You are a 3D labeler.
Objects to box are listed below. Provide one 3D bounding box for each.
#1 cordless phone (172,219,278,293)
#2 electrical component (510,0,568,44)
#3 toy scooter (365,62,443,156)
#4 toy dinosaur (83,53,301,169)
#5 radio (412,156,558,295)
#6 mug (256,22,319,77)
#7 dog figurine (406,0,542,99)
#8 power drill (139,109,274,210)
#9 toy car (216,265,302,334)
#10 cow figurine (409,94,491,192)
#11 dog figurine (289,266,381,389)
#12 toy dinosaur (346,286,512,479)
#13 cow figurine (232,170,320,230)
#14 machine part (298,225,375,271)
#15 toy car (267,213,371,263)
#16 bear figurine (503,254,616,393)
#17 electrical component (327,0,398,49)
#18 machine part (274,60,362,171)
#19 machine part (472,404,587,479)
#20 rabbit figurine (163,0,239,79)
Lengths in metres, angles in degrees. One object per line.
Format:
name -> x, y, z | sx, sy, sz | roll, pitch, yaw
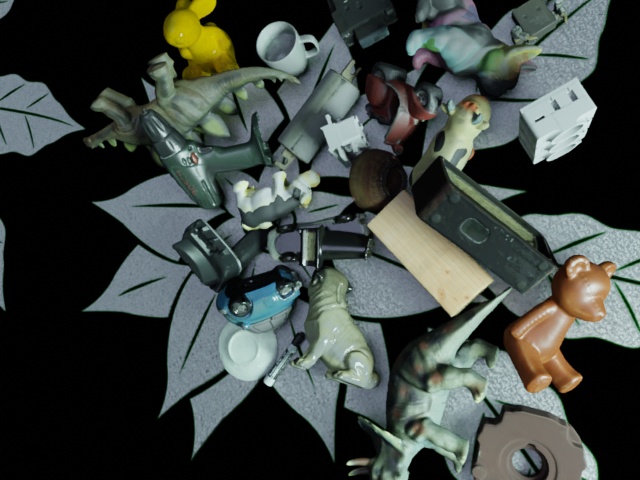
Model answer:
cordless phone -> -0.183, -0.002, 1.067 | 0.184, 0.088, 0.147 | -43, 72, -2
electrical component -> 0.373, -0.379, 0.921 | 0.102, 0.045, 0.078 | -24, 78, 15
toy scooter -> 0.135, -0.232, 0.961 | 0.184, 0.075, 0.135 | 47, 129, 44
toy dinosaur -> -0.276, -0.262, 1.059 | 0.472, 0.198, 0.105 | -20, 38, 20
radio -> 0.252, -0.023, 0.832 | 0.229, 0.131, 0.073 | 35, 115, -7
mug -> -0.054, -0.362, 1.035 | 0.110, 0.107, 0.081 | -14, 80, 15
dog figurine -> 0.270, -0.346, 0.925 | 0.219, 0.108, 0.191 | 14, 86, 16
power drill -> -0.203, -0.174, 1.028 | 0.207, 0.231, 0.086 | -22, 36, -1
toy car -> -0.107, 0.119, 1.007 | 0.162, 0.109, 0.102 | -18, 113, -6
cow figurine -> 0.219, -0.157, 0.907 | 0.086, 0.127, 0.195 | 34, 98, 16
dog figurine -> 0.044, 0.153, 0.958 | 0.172, 0.121, 0.190 | 24, 73, -12
toy dinosaur -> 0.173, 0.249, 0.890 | 0.192, 0.131, 0.404 | 16, 83, 20
cow figurine -> -0.076, -0.077, 1.025 | 0.167, 0.068, 0.098 | -13, 77, 7
machine part -> 0.028, 0.012, 0.949 | 0.139, 0.039, 0.084 | -3, 82, 17
toy car -> -0.002, -0.003, 1.005 | 0.202, 0.056, 0.073 | -9, 87, 15
bear figurine -> 0.374, 0.124, 0.806 | 0.195, 0.120, 0.132 | -53, 41, 31
electrical component -> 0.081, -0.435, 1.023 | 0.115, 0.058, 0.134 | -27, 76, 17
machine part -> -0.002, -0.232, 1.020 | 0.079, 0.079, 0.243 | 39, 98, 19
machine part -> 0.328, 0.351, 0.851 | 0.180, 0.056, 0.179 | -2, 83, 18
rabbit figurine -> -0.243, -0.409, 1.073 | 0.122, 0.173, 0.162 | 4, 90, 23
